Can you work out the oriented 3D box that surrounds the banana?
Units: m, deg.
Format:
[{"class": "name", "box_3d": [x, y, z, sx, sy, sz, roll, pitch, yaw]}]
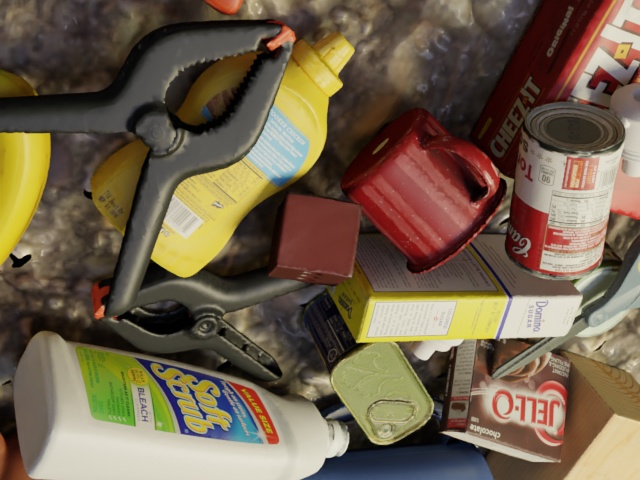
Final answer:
[{"class": "banana", "box_3d": [-0.217, -0.028, 0.689, 0.069, 0.037, 0.198, 21, 112, -7]}]

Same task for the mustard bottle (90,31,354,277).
[{"class": "mustard bottle", "box_3d": [-0.054, -0.067, 0.706, 0.192, 0.058, 0.096, -41, 120, 9]}]

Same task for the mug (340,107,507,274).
[{"class": "mug", "box_3d": [0.074, -0.039, 0.732, 0.081, 0.117, 0.093, 44, 63, -13]}]

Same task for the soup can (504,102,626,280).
[{"class": "soup can", "box_3d": [0.164, -0.033, 0.718, 0.068, 0.068, 0.102, -10, 127, -14]}]

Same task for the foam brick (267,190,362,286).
[{"class": "foam brick", "box_3d": [-0.005, 0.001, 0.731, 0.053, 0.078, 0.051, 10, 82, -5]}]

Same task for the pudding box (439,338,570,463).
[{"class": "pudding box", "box_3d": [0.157, 0.131, 0.893, 0.113, 0.039, 0.090, 20, 68, -28]}]

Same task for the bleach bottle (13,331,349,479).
[{"class": "bleach bottle", "box_3d": [-0.091, 0.132, 0.787, 0.250, 0.102, 0.068, 11, 129, -32]}]

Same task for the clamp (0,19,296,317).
[{"class": "clamp", "box_3d": [-0.099, -0.058, 0.653, 0.210, 0.036, 0.164, -30, 112, 1]}]

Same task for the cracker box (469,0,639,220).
[{"class": "cracker box", "box_3d": [0.244, -0.101, 0.783, 0.213, 0.072, 0.164, 14, 116, -26]}]

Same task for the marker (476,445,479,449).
[{"class": "marker", "box_3d": [0.136, 0.175, 0.956, 0.020, 0.020, 0.121, -1, 121, -20]}]

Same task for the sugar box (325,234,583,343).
[{"class": "sugar box", "box_3d": [0.097, 0.034, 0.805, 0.176, 0.093, 0.048, 3, 121, -21]}]

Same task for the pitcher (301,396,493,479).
[{"class": "pitcher", "box_3d": [0.018, 0.225, 0.889, 0.242, 0.149, 0.145, 2, 136, -17]}]

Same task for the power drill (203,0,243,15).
[{"class": "power drill", "box_3d": [-0.121, -0.195, 0.600, 0.187, 0.057, 0.185, 17, 114, -28]}]

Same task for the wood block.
[{"class": "wood block", "box_3d": [0.214, 0.215, 0.965, 0.090, 0.091, 0.206, 19, 113, -30]}]

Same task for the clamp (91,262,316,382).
[{"class": "clamp", "box_3d": [-0.077, 0.046, 0.782, 0.171, 0.039, 0.120, 15, 115, -32]}]

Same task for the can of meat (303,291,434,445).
[{"class": "can of meat", "box_3d": [0.035, 0.094, 0.826, 0.057, 0.084, 0.102, -32, 126, 1]}]

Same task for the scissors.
[{"class": "scissors", "box_3d": [0.218, 0.042, 0.828, 0.202, 0.016, 0.096, -22, 131, 1]}]
